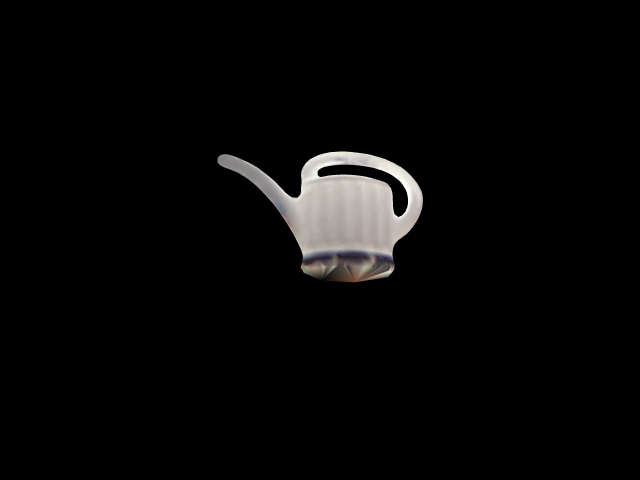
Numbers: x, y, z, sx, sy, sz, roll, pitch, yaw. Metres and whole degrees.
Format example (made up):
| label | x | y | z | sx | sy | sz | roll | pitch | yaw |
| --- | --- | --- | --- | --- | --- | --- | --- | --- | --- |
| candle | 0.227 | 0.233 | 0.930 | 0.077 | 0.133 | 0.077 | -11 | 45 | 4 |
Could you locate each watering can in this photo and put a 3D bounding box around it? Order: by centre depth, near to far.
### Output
| label | x | y | z | sx | sy | sz | roll | pitch | yaw |
| --- | --- | --- | --- | --- | --- | --- | --- | --- | --- |
| watering can | 0.003 | -0.043 | 0.850 | 0.348 | 0.227 | 0.102 | 2 | -17 | -7 |
